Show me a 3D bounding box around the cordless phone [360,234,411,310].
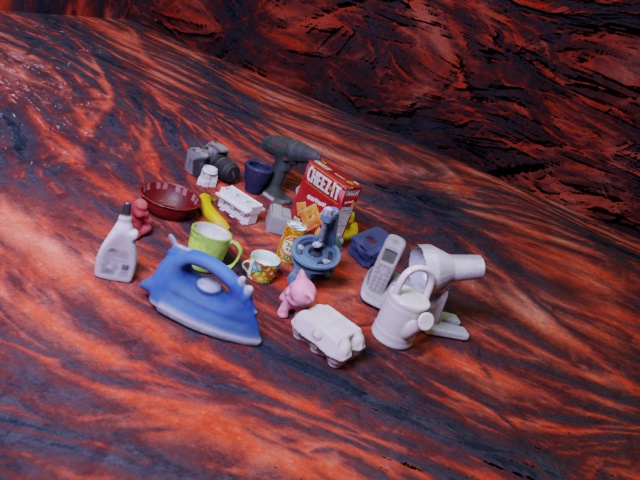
[{"bbox_3d":[0.190,0.088,1.400,0.147,0.185,0.094,22,24,4],"label":"cordless phone"}]

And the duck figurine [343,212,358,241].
[{"bbox_3d":[0.079,-0.050,1.722,0.105,0.086,0.077,-4,34,-43],"label":"duck figurine"}]

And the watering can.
[{"bbox_3d":[0.199,0.145,1.277,0.101,0.194,0.172,-2,33,-41],"label":"watering can"}]

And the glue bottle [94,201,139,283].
[{"bbox_3d":[-0.392,0.002,1.130,0.078,0.173,0.037,13,25,-17],"label":"glue bottle"}]

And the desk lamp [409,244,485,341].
[{"bbox_3d":[0.295,0.119,1.386,0.204,0.213,0.117,12,25,-19],"label":"desk lamp"}]

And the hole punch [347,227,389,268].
[{"bbox_3d":[0.146,0.018,1.628,0.101,0.091,0.108,2,30,-36],"label":"hole punch"}]

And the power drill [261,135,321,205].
[{"bbox_3d":[-0.106,-0.221,1.784,0.228,0.208,0.076,36,28,30],"label":"power drill"}]

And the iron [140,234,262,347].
[{"bbox_3d":[-0.211,0.095,1.118,0.258,0.141,0.119,25,24,8],"label":"iron"}]

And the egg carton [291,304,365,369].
[{"bbox_3d":[0.016,0.195,1.179,0.150,0.069,0.107,33,27,26],"label":"egg carton"}]

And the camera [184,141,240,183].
[{"bbox_3d":[-0.323,-0.241,1.783,0.136,0.101,0.144,35,27,28],"label":"camera"}]

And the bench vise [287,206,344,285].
[{"bbox_3d":[0.002,0.001,1.390,0.121,0.220,0.207,21,24,1],"label":"bench vise"}]

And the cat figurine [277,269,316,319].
[{"bbox_3d":[-0.044,0.112,1.245,0.067,0.118,0.127,16,24,-10],"label":"cat figurine"}]

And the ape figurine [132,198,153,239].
[{"bbox_3d":[-0.421,-0.052,1.318,0.078,0.092,0.076,4,29,-33],"label":"ape figurine"}]

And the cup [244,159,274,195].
[{"bbox_3d":[-0.203,-0.198,1.796,0.092,0.095,0.117,10,26,-23],"label":"cup"}]

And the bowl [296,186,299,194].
[{"bbox_3d":[-0.005,-0.104,1.783,0.167,0.075,0.167,17,24,-8],"label":"bowl"}]
